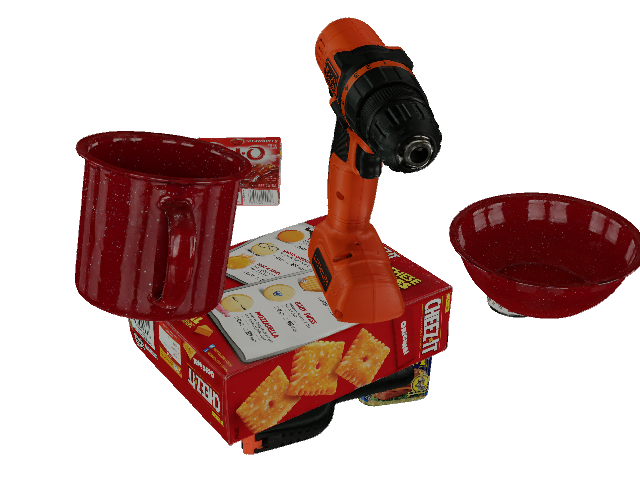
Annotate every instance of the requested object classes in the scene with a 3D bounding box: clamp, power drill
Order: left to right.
[{"bbox_3d":[-0.007,0.154,1.084,0.165,0.036,0.209,14,29,20],"label":"clamp"},{"bbox_3d":[0.034,-0.039,0.728,0.057,0.188,0.184,-2,32,-12],"label":"power drill"}]

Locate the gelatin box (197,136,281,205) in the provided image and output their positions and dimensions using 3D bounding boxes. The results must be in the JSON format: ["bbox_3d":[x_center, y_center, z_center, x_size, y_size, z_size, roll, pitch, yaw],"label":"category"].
[{"bbox_3d":[-0.085,-0.072,1.102,0.089,0.073,0.030,0,-39,1],"label":"gelatin box"}]

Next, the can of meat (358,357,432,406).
[{"bbox_3d":[0.095,0.164,1.391,0.102,0.084,0.057,-4,25,-18],"label":"can of meat"}]

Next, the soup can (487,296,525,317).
[{"bbox_3d":[0.226,0.028,1.217,0.068,0.102,0.068,-2,30,1],"label":"soup can"}]

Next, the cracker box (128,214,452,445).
[{"bbox_3d":[-0.026,0.063,0.869,0.213,0.072,0.164,-18,34,-31],"label":"cracker box"}]

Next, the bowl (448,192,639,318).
[{"bbox_3d":[0.187,0.019,0.901,0.162,0.055,0.162,0,30,0],"label":"bowl"}]

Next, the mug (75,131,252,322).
[{"bbox_3d":[-0.084,-0.004,0.565,0.093,0.081,0.117,2,19,-22],"label":"mug"}]
